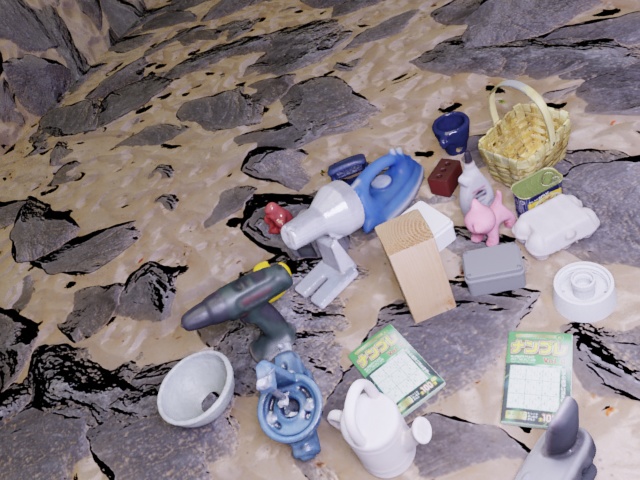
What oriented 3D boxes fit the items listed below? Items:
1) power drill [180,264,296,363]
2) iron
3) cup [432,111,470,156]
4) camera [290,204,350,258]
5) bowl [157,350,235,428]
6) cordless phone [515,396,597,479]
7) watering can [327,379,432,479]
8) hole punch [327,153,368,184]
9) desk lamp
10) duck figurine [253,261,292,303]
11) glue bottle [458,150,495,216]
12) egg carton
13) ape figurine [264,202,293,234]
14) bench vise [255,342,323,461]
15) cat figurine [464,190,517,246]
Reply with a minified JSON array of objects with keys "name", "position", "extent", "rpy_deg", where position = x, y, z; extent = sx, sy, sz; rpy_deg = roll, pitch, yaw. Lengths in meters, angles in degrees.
[{"name":"power drill","position":[-0.141,0.159,1.166],"extent":[0.230,0.209,0.075],"rpy_deg":[-37,42,-10]},{"name":"iron","position":[0.151,-0.141,1.368],"extent":[0.118,0.142,0.259],"rpy_deg":[25,63,42]},{"name":"cup","position":[0.328,-0.248,1.419],"extent":[0.091,0.095,0.118],"rpy_deg":[5,51,32]},{"name":"camera","position":[-0.002,-0.037,1.374],"extent":[0.142,0.101,0.137],"rpy_deg":[-2,47,26]},{"name":"bowl","position":[-0.239,0.314,1.163],"extent":[0.167,0.075,0.167],"rpy_deg":[-15,43,14]},{"name":"cordless phone","position":[0.318,0.303,0.797],"extent":[0.093,0.185,0.148],"rpy_deg":[19,59,40]},{"name":"watering can","position":[0.091,0.295,0.918],"extent":[0.172,0.195,0.101],"rpy_deg":[-15,43,14]},{"name":"hole punch","position":[0.071,-0.185,1.492],"extent":[0.108,0.091,0.101],"rpy_deg":[-20,42,8]},{"name":"desk lamp","position":[0.011,0.004,1.239],"extent":[0.203,0.214,0.117],"rpy_deg":[-45,44,-19]},{"name":"duck figurine","position":[-0.119,0.084,1.323],"extent":[0.077,0.086,0.105],"rpy_deg":[21,60,40]},{"name":"glue bottle","position":[0.329,-0.124,1.232],"extent":[0.078,0.174,0.037],"rpy_deg":[-35,42,-9]},{"name":"egg carton","position":[0.467,-0.026,1.139],"extent":[0.150,0.070,0.107],"rpy_deg":[-28,41,-1]},{"name":"ape figurine","position":[-0.112,-0.060,1.461],"extent":[0.076,0.092,0.077],"rpy_deg":[-31,41,-4]},{"name":"bench vise","position":[-0.074,0.262,1.018],"extent":[0.121,0.220,0.206],"rpy_deg":[-32,41,-5]},{"name":"cat figurine","position":[0.346,-0.048,1.189],"extent":[0.067,0.118,0.128],"rpy_deg":[24,62,42]}]
